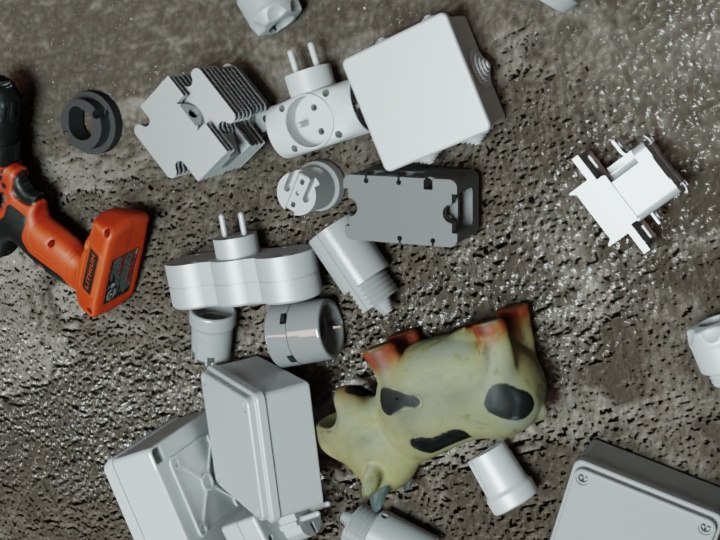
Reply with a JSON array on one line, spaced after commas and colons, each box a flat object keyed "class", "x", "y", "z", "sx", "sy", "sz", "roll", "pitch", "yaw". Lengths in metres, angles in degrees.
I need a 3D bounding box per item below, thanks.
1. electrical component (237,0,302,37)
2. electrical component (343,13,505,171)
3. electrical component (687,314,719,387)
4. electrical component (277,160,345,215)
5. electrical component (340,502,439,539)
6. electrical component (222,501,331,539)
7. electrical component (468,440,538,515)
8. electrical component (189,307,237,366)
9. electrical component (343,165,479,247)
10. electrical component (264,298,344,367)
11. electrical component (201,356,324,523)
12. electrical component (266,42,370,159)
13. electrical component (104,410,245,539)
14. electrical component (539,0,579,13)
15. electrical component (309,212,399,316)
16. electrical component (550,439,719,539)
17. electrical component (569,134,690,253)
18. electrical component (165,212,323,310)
[{"class": "electrical component", "x": -0.076, "y": -0.214, "z": 0.825, "sx": 0.043, "sy": 0.043, "sz": 0.062, "roll": -32, "pitch": 87, "yaw": 29}, {"class": "electrical component", "x": 0.049, "y": -0.130, "z": 0.784, "sx": 0.100, "sy": 0.048, "sz": 0.099, "roll": -20, "pitch": 94, "yaw": 29}, {"class": "electrical component", "x": 0.255, "y": 0.063, "z": 0.740, "sx": 0.043, "sy": 0.043, "sz": 0.062, "roll": -22, "pitch": 94, "yaw": 29}, {"class": "electrical component", "x": -0.039, "y": -0.064, "z": 0.846, "sx": 0.040, "sy": 0.046, "sz": 0.040, "roll": 7, "pitch": 107, "yaw": 24}, {"class": "electrical component", "x": 0.020, "y": 0.223, "z": 0.898, "sx": 0.081, "sy": 0.043, "sz": 0.043, "roll": 24, "pitch": 113, "yaw": 18}, {"class": "electrical component", "x": -0.059, "y": 0.211, "z": 0.910, "sx": 0.076, "sy": 0.083, "sz": 0.047, "roll": -25, "pitch": 92, "yaw": 29}, {"class": "electrical component", "x": 0.110, "y": 0.162, "z": 0.840, "sx": 0.040, "sy": 0.040, "sz": 0.046, "roll": -35, "pitch": 82, "yaw": 29}, {"class": "electrical component", "x": -0.127, "y": 0.055, "z": 0.926, "sx": 0.040, "sy": 0.040, "sz": 0.046, "roll": 16, "pitch": 117, "yaw": 21}, {"class": "electrical component", "x": 0.040, "y": -0.050, "z": 0.806, "sx": 0.089, "sy": 0.056, "sz": 0.050, "roll": 5, "pitch": 106, "yaw": 25}, {"class": "electrical component", "x": -0.044, "y": 0.050, "z": 0.876, "sx": 0.047, "sy": 0.055, "sz": 0.055, "roll": -8, "pitch": 100, "yaw": 24}, {"class": "electrical component", "x": -0.082, "y": 0.137, "z": 0.889, "sx": 0.109, "sy": 0.056, "sz": 0.108, "roll": 16, "pitch": 115, "yaw": 60}, {"class": "electrical component", "x": -0.035, "y": -0.134, "z": 0.826, "sx": 0.077, "sy": 0.044, "sz": 0.079, "roll": -14, "pitch": 97, "yaw": 28}, {"class": "electrical component", "x": -0.154, "y": 0.190, "z": 0.936, "sx": 0.056, "sy": 0.109, "sz": 0.108, "roll": -20, "pitch": 94, "yaw": 26}, {"class": "electrical component", "x": 0.133, "y": -0.210, "z": 0.717, "sx": 0.078, "sy": 0.058, "sz": 0.057, "roll": 39, "pitch": 114, "yaw": 11}, {"class": "electrical component", "x": 0.000, "y": 0.000, "z": 0.846, "sx": 0.043, "sy": 0.043, "sz": 0.081, "roll": -35, "pitch": 87, "yaw": 29}, {"class": "electrical component", "x": 0.202, "y": 0.198, "z": 0.795, "sx": 0.109, "sy": 0.056, "sz": 0.108, "roll": 20, "pitch": 111, "yaw": 20}, {"class": "electrical component", "x": 0.187, "y": -0.056, "z": 0.742, "sx": 0.064, "sy": 0.042, "sz": 0.081, "roll": -38, "pitch": 86, "yaw": 27}, {"class": "electrical component", "x": -0.100, "y": -0.011, "z": 0.886, "sx": 0.138, "sy": 0.052, "sz": 0.073, "roll": -4, "pitch": 102, "yaw": 26}]
